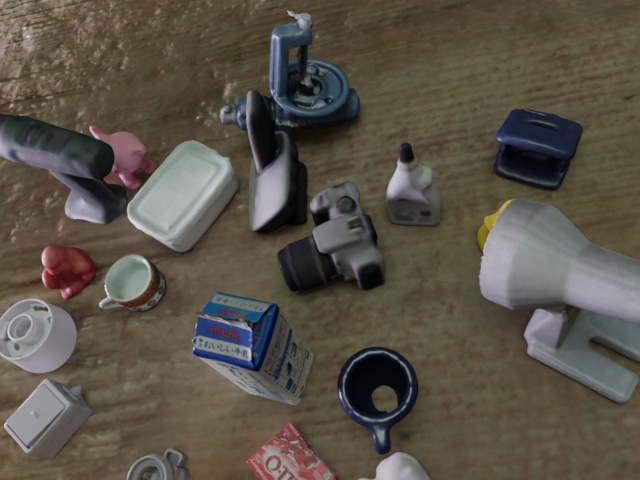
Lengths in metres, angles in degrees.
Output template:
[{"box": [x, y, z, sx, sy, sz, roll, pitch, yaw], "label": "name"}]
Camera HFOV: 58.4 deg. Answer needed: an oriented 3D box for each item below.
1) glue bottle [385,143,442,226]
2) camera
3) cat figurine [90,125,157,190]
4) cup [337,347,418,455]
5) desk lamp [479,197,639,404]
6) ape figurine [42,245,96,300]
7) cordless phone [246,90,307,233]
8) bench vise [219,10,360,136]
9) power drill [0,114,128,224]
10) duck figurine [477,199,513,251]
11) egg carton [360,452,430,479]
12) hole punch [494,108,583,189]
[{"box": [0.120, -0.074, 0.758, 0.078, 0.173, 0.037, 5, 65, 15], "label": "glue bottle"}, {"box": [0.007, 0.003, 0.785, 0.137, 0.101, 0.143, -20, 61, 2], "label": "camera"}, {"box": [-0.324, -0.145, 0.924, 0.127, 0.118, 0.067, 36, 76, 26], "label": "cat figurine"}, {"box": [0.074, 0.195, 0.676, 0.091, 0.095, 0.117, -9, 62, 8], "label": "cup"}, {"box": [0.281, 0.063, 0.629, 0.202, 0.214, 0.118, 28, 72, 24], "label": "desk lamp"}, {"box": [-0.383, 0.039, 0.858, 0.077, 0.092, 0.076, 0, 64, 13], "label": "ape figurine"}, {"box": [-0.080, -0.108, 0.813, 0.094, 0.185, 0.147, -10, 62, 8], "label": "cordless phone"}, {"box": [-0.050, -0.219, 0.843, 0.207, 0.220, 0.121, -32, 61, -5], "label": "bench vise"}, {"box": [-0.398, -0.109, 0.871, 0.229, 0.209, 0.076, 8, 66, 17], "label": "power drill"}, {"box": [0.260, -0.023, 0.750, 0.104, 0.086, 0.077, -14, 61, 5], "label": "duck figurine"}, {"box": [0.097, 0.318, 0.622, 0.107, 0.069, 0.150, -36, 62, -7], "label": "egg carton"}, {"box": [0.302, -0.141, 0.799, 0.108, 0.091, 0.101, 20, 69, 21], "label": "hole punch"}]
